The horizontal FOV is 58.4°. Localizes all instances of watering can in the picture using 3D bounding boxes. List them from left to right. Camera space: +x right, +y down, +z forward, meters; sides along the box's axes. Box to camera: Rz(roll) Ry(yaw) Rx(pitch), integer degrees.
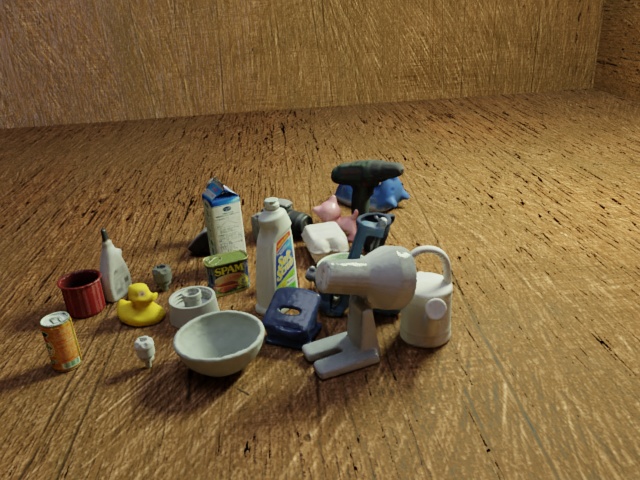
[{"bbox_3d":[0.208,0.104,1.098,0.101,0.194,0.172,-13,26,-20],"label":"watering can"}]

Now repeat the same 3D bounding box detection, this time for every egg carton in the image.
[{"bbox_3d":[0.014,0.005,1.492,0.107,0.069,0.150,-9,25,-12],"label":"egg carton"}]

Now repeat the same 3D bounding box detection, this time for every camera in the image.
[{"bbox_3d":[-0.100,-0.055,1.601,0.136,0.101,0.143,14,29,33],"label":"camera"}]

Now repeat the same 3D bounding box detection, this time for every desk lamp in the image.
[{"bbox_3d":[0.071,0.122,1.052,0.204,0.214,0.117,-14,26,-22],"label":"desk lamp"}]

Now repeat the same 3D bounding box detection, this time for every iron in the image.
[{"bbox_3d":[0.146,-0.176,1.790,0.257,0.141,0.119,14,30,33],"label":"iron"}]

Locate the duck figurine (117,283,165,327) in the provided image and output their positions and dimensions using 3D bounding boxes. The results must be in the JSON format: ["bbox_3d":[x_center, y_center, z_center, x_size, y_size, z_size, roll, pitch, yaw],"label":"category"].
[{"bbox_3d":[-0.392,0.133,1.238,0.104,0.086,0.077,3,25,13],"label":"duck figurine"}]

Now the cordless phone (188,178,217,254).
[{"bbox_3d":[-0.303,-0.065,1.545,0.094,0.185,0.147,2,25,11],"label":"cordless phone"}]

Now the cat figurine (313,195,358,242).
[{"bbox_3d":[0.048,-0.064,1.583,0.127,0.118,0.067,5,26,18],"label":"cat figurine"}]

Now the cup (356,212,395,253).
[{"bbox_3d":[0.149,-0.017,1.495,0.118,0.095,0.091,-20,29,-32],"label":"cup"}]

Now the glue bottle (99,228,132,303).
[{"bbox_3d":[-0.480,0.053,1.320,0.037,0.173,0.078,6,26,19],"label":"glue bottle"}]

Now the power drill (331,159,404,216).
[{"bbox_3d":[0.135,-0.130,1.607,0.228,0.208,0.076,14,30,34],"label":"power drill"}]

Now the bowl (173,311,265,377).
[{"bbox_3d":[-0.184,0.204,1.069,0.167,0.075,0.167,-3,24,1],"label":"bowl"}]

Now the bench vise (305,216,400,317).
[{"bbox_3d":[0.074,0.059,1.182,0.207,0.220,0.121,-6,24,-6],"label":"bench vise"}]

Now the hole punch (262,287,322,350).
[{"bbox_3d":[-0.053,0.154,1.144,0.108,0.091,0.101,6,26,20],"label":"hole punch"}]
